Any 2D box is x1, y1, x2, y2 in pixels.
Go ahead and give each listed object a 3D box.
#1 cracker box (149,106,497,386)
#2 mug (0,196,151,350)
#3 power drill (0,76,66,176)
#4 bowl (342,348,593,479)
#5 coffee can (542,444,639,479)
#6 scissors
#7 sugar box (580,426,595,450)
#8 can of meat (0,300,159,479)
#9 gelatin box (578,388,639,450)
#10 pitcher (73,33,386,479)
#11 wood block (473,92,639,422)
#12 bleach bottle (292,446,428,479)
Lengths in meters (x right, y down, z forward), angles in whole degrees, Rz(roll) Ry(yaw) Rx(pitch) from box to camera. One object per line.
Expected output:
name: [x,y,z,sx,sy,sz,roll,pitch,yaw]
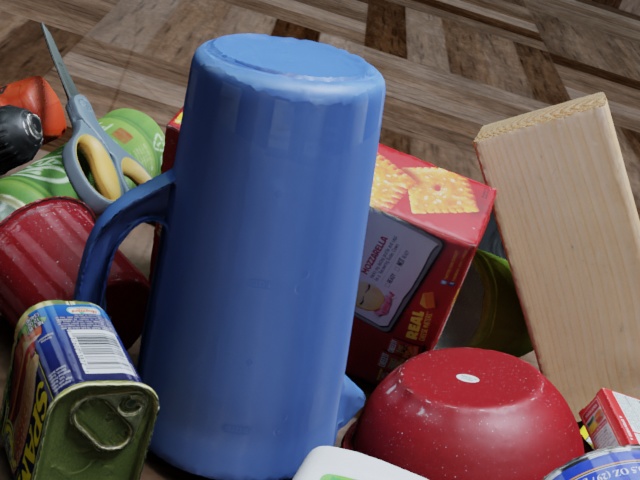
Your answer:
cracker box: [-0.005,0.001,0.746,0.214,0.164,0.072,22,44,8]
mug: [-0.154,0.033,0.691,0.082,0.093,0.117,41,16,30]
power drill: [-0.253,-0.069,0.765,0.185,0.057,0.187,-17,15,15]
bowl: [0.095,0.111,0.678,0.162,0.055,0.162,0,18,0]
coffee can: [0.171,0.192,0.547,0.102,0.103,0.140,9,34,-19]
scissors: [-0.162,-0.083,0.792,0.096,0.016,0.202,33,25,-40]
sugar box: [0.211,0.163,0.719,0.093,0.048,0.175,29,31,23]
can of meat: [-0.131,0.093,0.563,0.057,0.102,0.084,3,27,-30]
gelatin box: [0.215,0.138,0.672,0.089,0.030,0.073,20,31,-22]
pitcher: [-0.046,0.009,0.623,0.145,0.243,0.149,22,25,26]
wood block: [0.182,0.011,0.747,0.091,0.206,0.090,-15,9,17]
bleach bottle: [-0.003,0.198,0.488,0.102,0.068,0.250,21,28,8]
